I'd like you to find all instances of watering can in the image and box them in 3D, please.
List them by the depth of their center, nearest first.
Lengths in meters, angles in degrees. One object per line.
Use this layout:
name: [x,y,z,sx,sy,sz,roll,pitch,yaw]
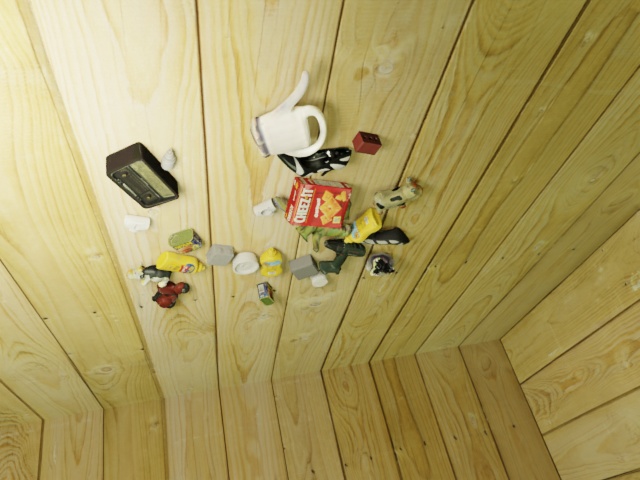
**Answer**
watering can: [-0.098,-0.349,1.508,0.224,0.106,0.340,-15,150,1]

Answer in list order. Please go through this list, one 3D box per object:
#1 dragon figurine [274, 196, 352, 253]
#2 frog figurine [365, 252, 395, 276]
dragon figurine: [0.006,-0.100,1.987,0.243,0.124,0.402,-36,140,-1]
frog figurine: [0.284,0.114,2.440,0.137,0.122,0.160,-27,-177,4]
